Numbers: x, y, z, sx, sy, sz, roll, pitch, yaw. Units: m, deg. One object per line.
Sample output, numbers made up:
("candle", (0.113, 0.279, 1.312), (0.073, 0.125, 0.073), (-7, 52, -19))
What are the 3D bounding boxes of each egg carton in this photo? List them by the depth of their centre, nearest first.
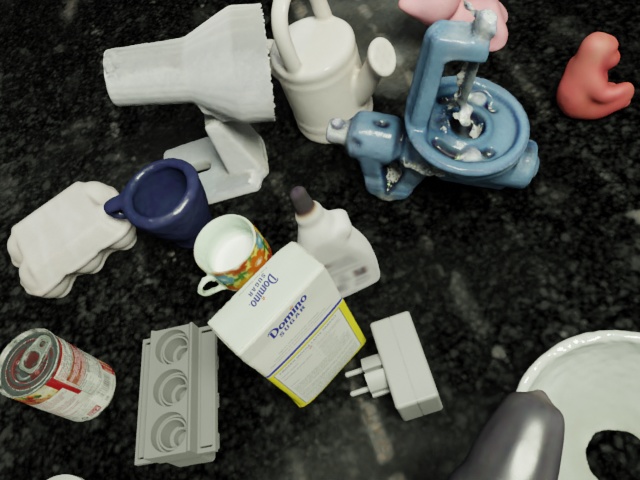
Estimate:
("egg carton", (-0.300, -0.002, 0.697), (0.150, 0.069, 0.107), (-39, 57, -7))

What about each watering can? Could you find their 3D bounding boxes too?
("watering can", (0.002, -0.209, 0.651), (0.172, 0.194, 0.101), (-3, 59, 16))

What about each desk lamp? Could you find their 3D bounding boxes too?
("desk lamp", (-0.125, -0.143, 0.639), (0.203, 0.214, 0.118), (-16, 57, 8))

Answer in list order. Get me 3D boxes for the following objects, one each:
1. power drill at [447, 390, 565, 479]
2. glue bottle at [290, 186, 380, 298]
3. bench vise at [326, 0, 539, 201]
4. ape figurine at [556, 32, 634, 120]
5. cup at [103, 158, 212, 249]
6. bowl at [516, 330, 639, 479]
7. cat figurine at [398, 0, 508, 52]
("power drill", (0.091, 0.221, 0.358), (0.075, 0.209, 0.230), (20, 68, 27))
("glue bottle", (0.005, 0.002, 0.536), (0.078, 0.173, 0.037), (-23, 56, 3))
("bench vise", (0.102, -0.113, 0.546), (0.207, 0.220, 0.121), (-14, 57, 9))
("ape figurine", (0.290, -0.177, 0.603), (0.076, 0.092, 0.077), (-14, 57, 9))
("cup", (-0.176, -0.029, 0.658), (0.117, 0.095, 0.091), (-12, 57, 10))
("bowl", (0.229, 0.158, 0.433), (0.167, 0.075, 0.167), (-8, 58, 13))
("cat figurine", (0.162, -0.288, 0.694), (0.127, 0.118, 0.067), (-4, 59, 15))
